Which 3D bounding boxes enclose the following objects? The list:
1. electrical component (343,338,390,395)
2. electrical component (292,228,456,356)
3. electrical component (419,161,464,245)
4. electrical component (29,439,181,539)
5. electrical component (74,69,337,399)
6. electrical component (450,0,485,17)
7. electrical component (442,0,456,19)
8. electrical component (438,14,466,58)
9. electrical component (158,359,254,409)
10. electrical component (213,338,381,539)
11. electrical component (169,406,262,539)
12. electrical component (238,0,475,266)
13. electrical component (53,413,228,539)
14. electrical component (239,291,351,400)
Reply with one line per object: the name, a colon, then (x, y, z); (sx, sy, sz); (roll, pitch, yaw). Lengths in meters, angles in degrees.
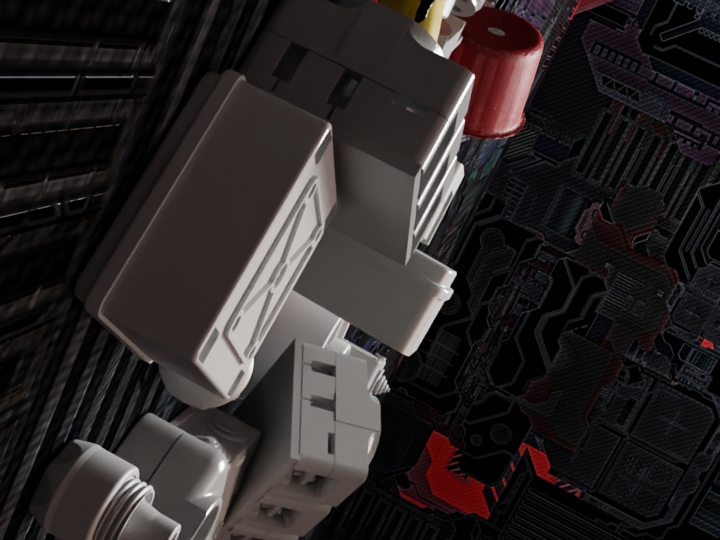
electrical component: (-0.023, 0.085, 0.887); (0.061, 0.096, 0.062); (-62, 173, -2)
electrical component: (0.000, 0.000, 0.674); (0.057, 0.113, 0.078); (-61, 173, 3)
electrical component: (0.012, -0.061, 0.627); (0.055, 0.089, 0.050); (-63, 173, -1)
electrical component: (-0.110, 0.106, 0.477); (0.043, 0.062, 0.043); (-61, 173, -13)
electrical component: (-0.058, -0.010, 0.451); (0.108, 0.056, 0.108); (-61, 173, -13)
electrical component: (0.071, -0.203, 0.715); (0.055, 0.045, 0.045); (-61, 173, -10)
electrical component: (0.045, -0.182, 0.621); (0.078, 0.040, 0.040); (-66, 172, 17)
electrical component: (0.031, -0.136, 0.691); (0.063, 0.042, 0.081); (-64, 173, 33)
electrical component: (-0.081, 0.052, 0.568); (0.048, 0.048, 0.062); (-61, 180, -16)
electrical component: (-0.049, 0.128, 0.731); (0.150, 0.062, 0.089); (-50, -150, 44)
electrical component: (-0.108, 0.137, 0.668); (0.099, 0.048, 0.100); (-65, 173, 15)
electrical component: (-0.001, -0.066, 0.519); (0.061, 0.089, 0.150); (-61, 173, -12)
electrical component: (-0.113, 0.132, 0.569); (0.095, 0.059, 0.053); (-58, 171, -36)
electrical component: (-0.042, 0.060, 0.804); (0.108, 0.060, 0.108); (-61, 173, -13)
